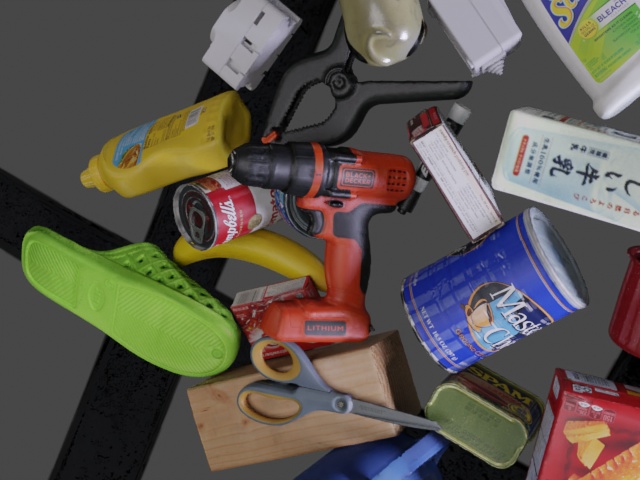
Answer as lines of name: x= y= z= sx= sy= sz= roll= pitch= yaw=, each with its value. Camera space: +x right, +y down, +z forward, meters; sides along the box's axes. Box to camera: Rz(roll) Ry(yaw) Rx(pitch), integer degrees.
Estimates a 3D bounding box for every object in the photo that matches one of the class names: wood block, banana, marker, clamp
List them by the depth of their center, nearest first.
marker: x=0.108 y=-0.077 z=1.032 sx=0.020 sy=0.020 sz=0.121 roll=34 pitch=108 yaw=14
clamp: x=0.033 y=-0.149 z=1.042 sx=0.210 sy=0.036 sz=0.164 roll=-44 pitch=81 yaw=17
wood block: x=-0.016 y=0.162 z=1.076 sx=0.206 sy=0.090 sz=0.090 roll=-16 pitch=92 yaw=22
banana: x=-0.076 y=0.014 z=1.111 sx=0.198 sy=0.037 sz=0.069 roll=5 pitch=129 yaw=24

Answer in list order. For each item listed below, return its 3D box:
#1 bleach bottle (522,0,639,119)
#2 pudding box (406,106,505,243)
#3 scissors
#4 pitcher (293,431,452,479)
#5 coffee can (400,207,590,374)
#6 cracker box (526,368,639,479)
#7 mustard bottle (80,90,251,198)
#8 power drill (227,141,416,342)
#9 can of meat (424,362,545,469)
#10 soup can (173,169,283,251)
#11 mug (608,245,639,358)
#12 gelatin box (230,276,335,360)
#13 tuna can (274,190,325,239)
bleach bottle: x=0.213 y=-0.234 z=0.947 sx=0.103 sy=0.068 sz=0.251 roll=-41 pitch=80 yaw=22
pudding box: x=0.122 y=-0.062 z=0.977 sx=0.039 sy=0.090 sz=0.113 roll=-33 pitch=103 yaw=12
scissors: x=0.012 y=0.134 z=1.003 sx=0.202 sy=0.016 sz=0.096 roll=-5 pitch=94 yaw=22
pitcher: x=0.029 y=0.255 z=0.989 sx=0.145 sy=0.242 sz=0.149 roll=3 pitch=94 yaw=23
coffee can: x=0.160 y=0.047 z=0.984 sx=0.140 sy=0.102 sz=0.103 roll=-31 pitch=86 yaw=22
cracker box: x=0.270 y=0.241 z=0.969 sx=0.164 sy=0.072 sz=0.214 roll=13 pitch=102 yaw=5
mustard bottle: x=-0.167 y=-0.089 z=1.099 sx=0.192 sy=0.096 sz=0.058 roll=-16 pitch=128 yaw=23
power drill: x=-0.007 y=0.001 z=1.004 sx=0.184 sy=0.057 sz=0.188 roll=4 pitch=104 yaw=-20
can of meat: x=0.156 y=0.165 z=1.013 sx=0.102 sy=0.083 sz=0.057 roll=29 pitch=106 yaw=16
soup can: x=-0.086 y=-0.036 z=1.060 sx=0.069 sy=0.102 sz=0.068 roll=24 pitch=124 yaw=41
mug: x=0.315 y=0.061 z=0.941 sx=0.117 sy=0.093 sz=0.081 roll=8 pitch=109 yaw=-16
gelatin box: x=-0.036 y=0.081 z=1.090 sx=0.089 sy=0.030 sz=0.073 roll=-14 pitch=119 yaw=23
tuna can: x=0.000 y=-0.045 z=1.046 sx=0.086 sy=0.034 sz=0.086 roll=-5 pitch=107 yaw=-18
